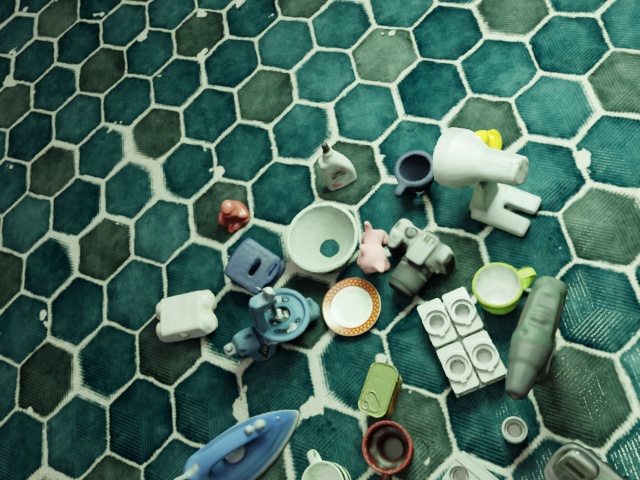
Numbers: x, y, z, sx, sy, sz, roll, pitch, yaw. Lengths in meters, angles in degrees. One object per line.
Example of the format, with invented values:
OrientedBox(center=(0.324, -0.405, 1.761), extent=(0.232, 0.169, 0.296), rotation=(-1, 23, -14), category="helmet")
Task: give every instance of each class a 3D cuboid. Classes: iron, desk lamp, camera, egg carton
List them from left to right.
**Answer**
OrientedBox(center=(-0.308, 0.178, 1.320), extent=(0.150, 0.069, 0.107), rotation=(-14, 65, 11), category="egg carton")
OrientedBox(center=(-0.165, 0.412, 1.136), extent=(0.258, 0.142, 0.118), rotation=(-38, 62, -1), category="iron")
OrientedBox(center=(0.191, 0.043, 1.204), extent=(0.142, 0.101, 0.137), rotation=(34, 81, 26), category="camera")
OrientedBox(center=(0.342, -0.124, 1.163), extent=(0.202, 0.214, 0.118), rotation=(24, 77, 25), category="desk lamp")

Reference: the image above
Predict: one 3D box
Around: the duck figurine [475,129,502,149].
OrientedBox(center=(0.357, -0.211, 1.267), extent=(0.104, 0.086, 0.077), rotation=(-45, 63, -5), category="duck figurine")

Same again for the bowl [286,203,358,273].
OrientedBox(center=(0.012, 0.005, 1.290), extent=(0.167, 0.075, 0.167), rotation=(-6, 66, 15), category="bowl")

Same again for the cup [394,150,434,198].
OrientedBox(center=(0.209, -0.129, 1.273), extent=(0.091, 0.095, 0.118), rotation=(31, 80, 26), category="cup")

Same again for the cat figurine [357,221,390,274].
OrientedBox(center=(0.111, 0.022, 1.228), extent=(0.067, 0.118, 0.128), rotation=(-10, 65, 13), category="cat figurine")

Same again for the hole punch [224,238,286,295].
OrientedBox(center=(-0.146, 0.063, 1.305), extent=(0.100, 0.091, 0.109), rotation=(27, 78, 25), category="hole punch")

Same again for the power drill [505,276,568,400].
OrientedBox(center=(0.381, 0.188, 1.023), extent=(0.075, 0.209, 0.230), rotation=(16, 74, 23), category="power drill")

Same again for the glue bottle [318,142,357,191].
OrientedBox(center=(0.030, -0.174, 1.304), extent=(0.078, 0.173, 0.037), rotation=(-28, 62, 4), category="glue bottle")

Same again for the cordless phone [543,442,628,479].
OrientedBox(center=(0.446, 0.397, 0.928), extent=(0.147, 0.185, 0.094), rotation=(36, 82, 27), category="cordless phone")

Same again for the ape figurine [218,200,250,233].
OrientedBox(center=(-0.211, -0.066, 1.379), extent=(0.077, 0.092, 0.076), rotation=(8, 71, 20), category="ape figurine")

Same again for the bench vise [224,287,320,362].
OrientedBox(center=(-0.109, 0.177, 1.173), extent=(0.121, 0.220, 0.207), rotation=(37, 82, 27), category="bench vise")
